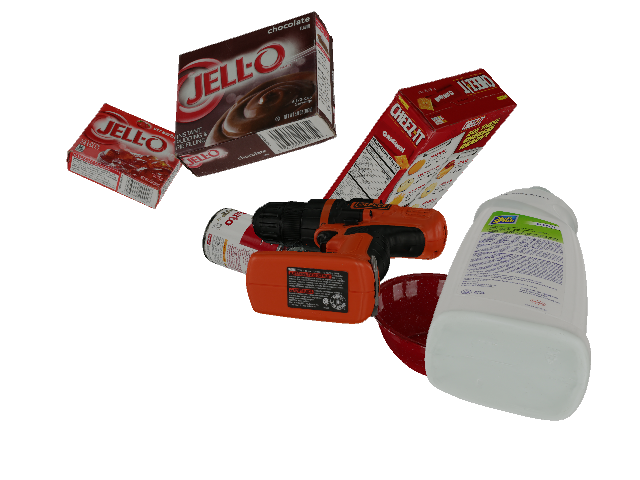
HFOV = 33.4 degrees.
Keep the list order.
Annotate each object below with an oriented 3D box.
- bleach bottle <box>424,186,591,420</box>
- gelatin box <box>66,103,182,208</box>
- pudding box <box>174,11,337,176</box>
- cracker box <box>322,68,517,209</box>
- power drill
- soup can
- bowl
[{"bbox_3d":[0.145,0.023,0.744,0.103,0.068,0.250,12,28,13],"label":"bleach bottle"},{"bbox_3d":[-0.171,-0.077,0.955,0.089,0.073,0.030,24,-44,1],"label":"gelatin box"},{"bbox_3d":[-0.046,-0.102,0.749,0.114,0.090,0.039,-13,-30,18],"label":"pudding box"},{"bbox_3d":[0.103,-0.091,1.223,0.163,0.072,0.214,-22,-24,-45],"label":"cracker box"},{"bbox_3d":[0.003,0.008,0.919,0.185,0.057,0.187,2,20,18],"label":"power drill"},{"bbox_3d":[-0.074,0.008,1.206,0.102,0.068,0.068,19,9,29],"label":"soup can"},{"bbox_3d":[0.127,0.094,1.082,0.162,0.055,0.162,5,26,-3],"label":"bowl"}]
